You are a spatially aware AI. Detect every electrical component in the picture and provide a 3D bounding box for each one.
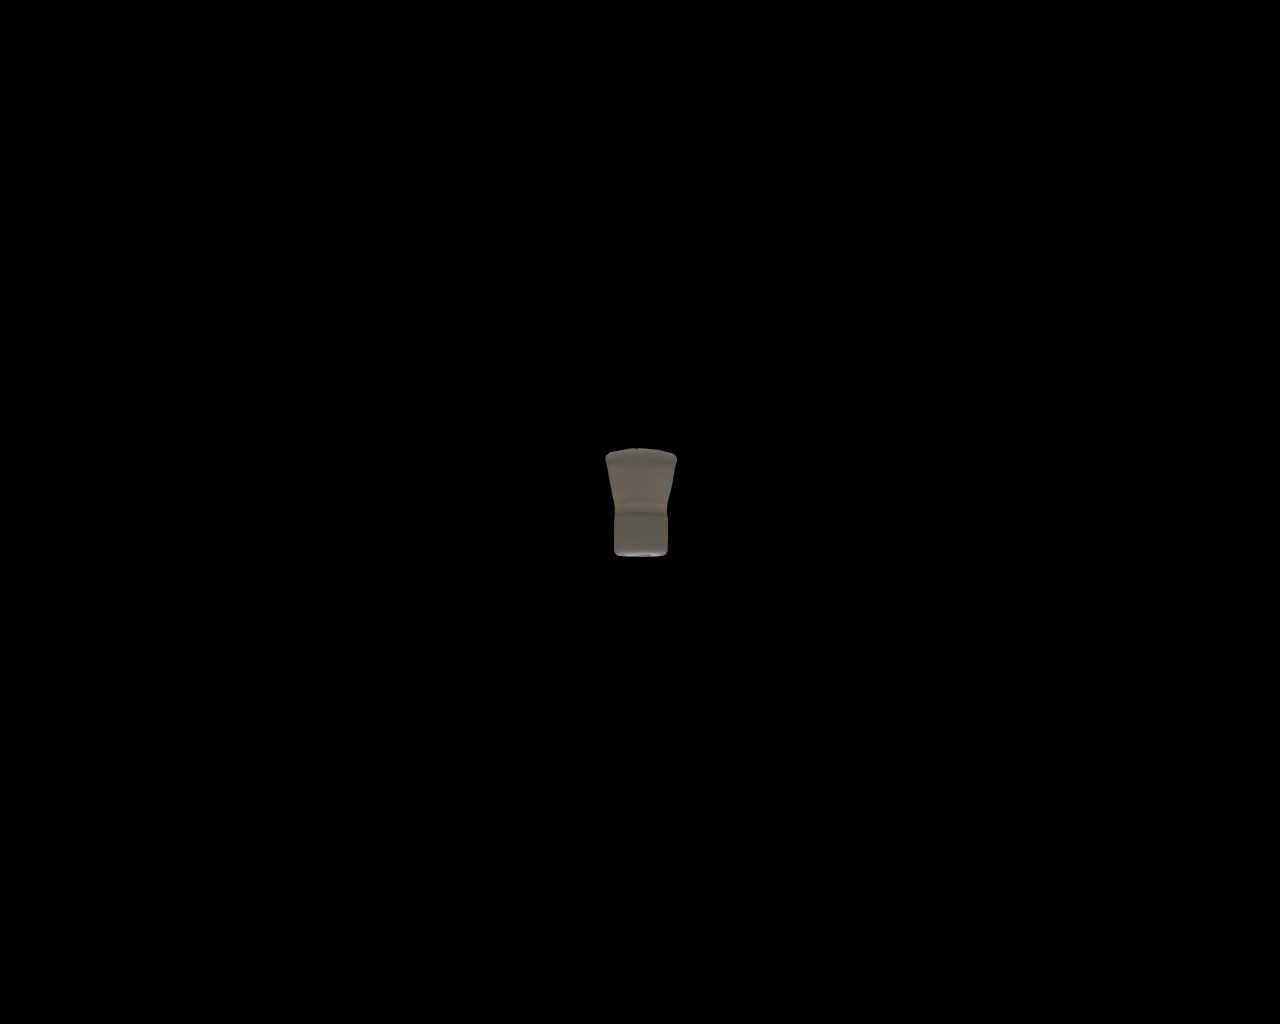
[{"bbox_3d":[0.001,-0.003,0.650,0.044,0.065,0.044,0,-7,0],"label":"electrical component"}]
